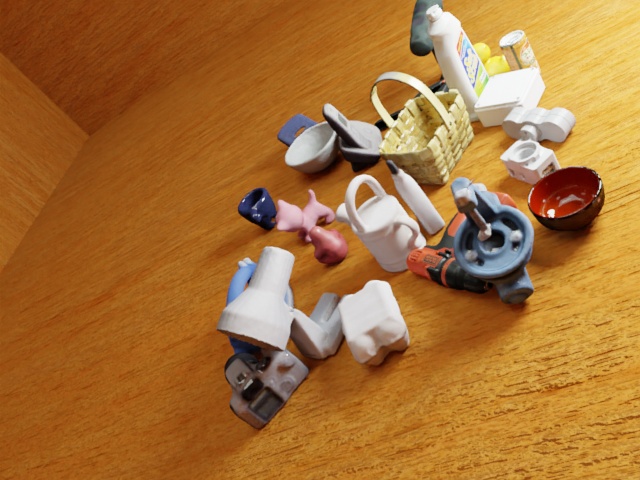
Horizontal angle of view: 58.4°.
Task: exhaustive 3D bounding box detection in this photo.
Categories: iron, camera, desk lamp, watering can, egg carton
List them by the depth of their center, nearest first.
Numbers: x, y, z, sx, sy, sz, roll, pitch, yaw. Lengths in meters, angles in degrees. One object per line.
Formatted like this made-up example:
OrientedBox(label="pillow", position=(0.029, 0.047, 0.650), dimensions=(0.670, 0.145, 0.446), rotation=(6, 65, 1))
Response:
OrientedBox(label="egg carton", position=(0.090, 0.139, 0.979), dimensions=(0.107, 0.070, 0.150), rotation=(-34, 33, 11))
OrientedBox(label="desk lamp", position=(-0.058, 0.126, 1.014), dimensions=(0.117, 0.214, 0.203), rotation=(0, 50, 46))
OrientedBox(label="camera", position=(-0.118, 0.242, 1.044), dimensions=(0.143, 0.101, 0.136), rotation=(-47, 33, -10))
OrientedBox(label="watering can", position=(0.101, -0.035, 1.057), dimensions=(0.172, 0.195, 0.101), rotation=(-15, 41, 34))
OrientedBox(label="iron", position=(-0.138, 0.117, 1.174), dimensions=(0.118, 0.142, 0.258), rotation=(-26, 35, 22))

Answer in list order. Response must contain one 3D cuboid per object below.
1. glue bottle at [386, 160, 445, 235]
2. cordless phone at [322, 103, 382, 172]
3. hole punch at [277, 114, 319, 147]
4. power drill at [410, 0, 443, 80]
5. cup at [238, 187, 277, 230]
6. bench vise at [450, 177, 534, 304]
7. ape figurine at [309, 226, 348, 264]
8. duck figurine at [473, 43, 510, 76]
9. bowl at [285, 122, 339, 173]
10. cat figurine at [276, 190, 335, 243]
OrientedBox(label="glue bottle", position=(0.169, -0.087, 1.067), dimensions=(0.037, 0.174, 0.078), rotation=(-39, 33, 4))
OrientedBox(label="cordless phone", position=(0.071, -0.272, 1.377), dimensions=(0.094, 0.186, 0.147), rotation=(-28, 35, 19))
OrientedBox(label="hole punch", position=(-0.049, -0.296, 1.617), dimensions=(0.109, 0.091, 0.100), rotation=(-49, 33, -13))
OrientedBox(label="power drill", position=(0.290, -0.499, 1.396), dimensions=(0.075, 0.209, 0.230), rotation=(-10, 44, 39))
OrientedBox(label="cup", position=(-0.144, -0.064, 1.437), dimensions=(0.091, 0.095, 0.117), rotation=(-33, 34, 13))
OrientedBox(label="bench vise", position=(0.240, -0.028, 0.880), dimensions=(0.121, 0.220, 0.207), rotation=(-36, 33, 8))
OrientedBox(label="ape figurine", position=(0.011, 0.004, 1.199), dimensions=(0.078, 0.092, 0.076), rotation=(-47, 33, -9))
OrientedBox(label="duck figurine", position=(0.381, -0.413, 1.316), dimensions=(0.104, 0.086, 0.077), rotation=(1, 51, 46))
OrientedBox(label="bowl", position=(-0.006, -0.231, 1.512), dimensions=(0.167, 0.075, 0.167), rotation=(-27, 35, 21))
OrientedBox(label="cat figurine", position=(-0.046, -0.057, 1.307), dimensions=(0.128, 0.118, 0.067), rotation=(-47, 33, -10))
